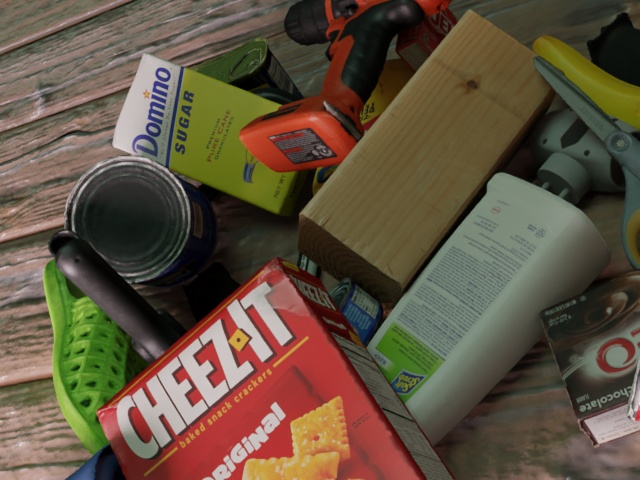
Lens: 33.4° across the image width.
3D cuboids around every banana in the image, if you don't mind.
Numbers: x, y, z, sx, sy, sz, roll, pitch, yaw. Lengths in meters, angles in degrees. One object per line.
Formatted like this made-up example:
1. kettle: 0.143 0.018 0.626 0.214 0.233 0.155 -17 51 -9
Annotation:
1. banana: 0.225 -0.109 0.781 0.037 0.069 0.198 -9 17 -26

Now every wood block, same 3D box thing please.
1. wood block: 0.081 -0.056 0.795 0.091 0.090 0.206 37 74 10

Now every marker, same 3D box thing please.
1. marker: -0.006 0.001 0.897 0.020 0.020 0.121 -16 42 28

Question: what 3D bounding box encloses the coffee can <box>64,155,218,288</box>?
1. coffee can: -0.147 -0.012 0.907 0.103 0.103 0.140 -38 -5 0

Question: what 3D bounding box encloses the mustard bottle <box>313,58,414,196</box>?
1. mustard bottle: 0.041 -0.067 0.897 0.096 0.058 0.191 -19 41 32

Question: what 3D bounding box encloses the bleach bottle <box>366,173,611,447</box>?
1. bleach bottle: 0.077 0.072 0.715 0.250 0.068 0.103 -46 36 -6

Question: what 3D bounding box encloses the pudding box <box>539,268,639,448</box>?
1. pudding box: 0.198 0.062 0.639 0.114 0.039 0.090 -27 38 16

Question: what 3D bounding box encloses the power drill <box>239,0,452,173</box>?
1. power drill: 0.007 -0.144 0.872 0.185 0.057 0.187 -7 50 49

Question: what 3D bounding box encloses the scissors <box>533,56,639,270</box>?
1. scissors: 0.197 -0.044 0.716 0.202 0.016 0.096 36 90 31

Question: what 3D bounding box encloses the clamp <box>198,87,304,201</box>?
1. clamp: -0.077 -0.106 1.000 0.172 0.120 0.039 -20 20 16

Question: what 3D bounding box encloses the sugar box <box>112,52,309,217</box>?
1. sugar box: -0.092 -0.095 0.955 0.176 0.048 0.093 22 95 13

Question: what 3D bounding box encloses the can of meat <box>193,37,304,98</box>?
1. can of meat: -0.073 -0.138 1.049 0.102 0.084 0.057 -22 39 22

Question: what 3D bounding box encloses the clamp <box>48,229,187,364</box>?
1. clamp: -0.124 0.066 0.783 0.036 0.210 0.165 -45 20 -8

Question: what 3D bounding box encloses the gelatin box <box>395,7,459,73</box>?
1. gelatin box: 0.104 -0.164 0.918 0.030 0.089 0.073 -23 38 35

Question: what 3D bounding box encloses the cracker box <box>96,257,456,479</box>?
1. cracker box: -0.023 0.142 0.645 0.164 0.072 0.214 -41 58 9

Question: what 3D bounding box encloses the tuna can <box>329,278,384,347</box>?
1. tuna can: 0.008 0.071 0.767 0.086 0.033 0.086 -51 7 9

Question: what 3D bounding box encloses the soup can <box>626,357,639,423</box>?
1. soup can: 0.217 0.075 0.552 0.102 0.068 0.068 14 56 17

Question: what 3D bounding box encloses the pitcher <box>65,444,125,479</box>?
1. pitcher: -0.191 0.254 0.692 0.243 0.149 0.145 -36 63 10
